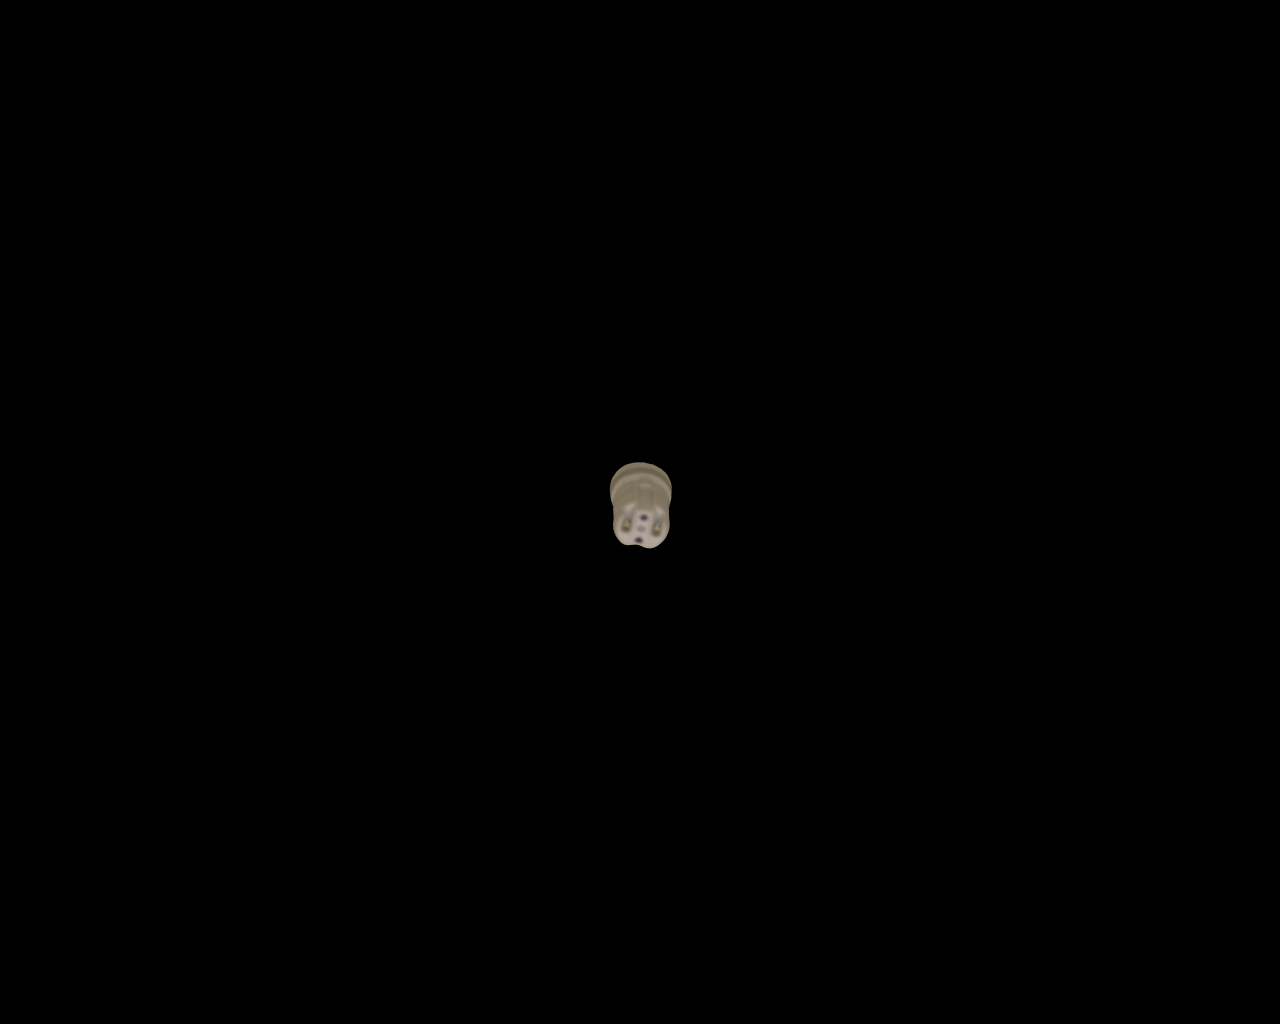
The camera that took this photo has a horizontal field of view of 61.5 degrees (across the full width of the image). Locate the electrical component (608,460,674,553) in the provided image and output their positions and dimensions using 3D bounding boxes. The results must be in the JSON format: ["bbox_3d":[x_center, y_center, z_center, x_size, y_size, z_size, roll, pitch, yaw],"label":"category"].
[{"bbox_3d":[0.001,-0.003,0.650,0.040,0.040,0.046,0,37,0],"label":"electrical component"}]
